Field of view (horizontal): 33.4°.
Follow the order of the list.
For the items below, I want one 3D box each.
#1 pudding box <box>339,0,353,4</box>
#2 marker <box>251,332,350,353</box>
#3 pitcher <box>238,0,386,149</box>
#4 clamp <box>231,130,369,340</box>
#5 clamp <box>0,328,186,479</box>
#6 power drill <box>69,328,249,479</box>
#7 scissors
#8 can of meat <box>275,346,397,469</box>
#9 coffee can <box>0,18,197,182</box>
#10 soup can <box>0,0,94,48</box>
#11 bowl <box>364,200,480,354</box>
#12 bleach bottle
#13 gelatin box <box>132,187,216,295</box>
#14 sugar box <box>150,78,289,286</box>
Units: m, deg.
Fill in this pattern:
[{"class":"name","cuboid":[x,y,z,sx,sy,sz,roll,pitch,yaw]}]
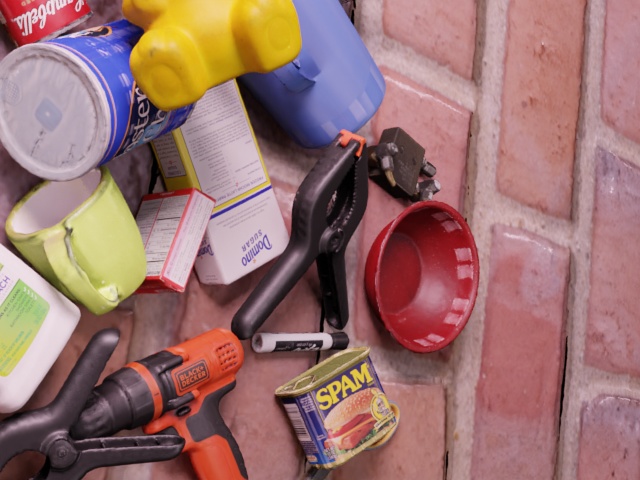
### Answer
[{"class":"pudding box","cuboid":[-0.001,-0.272,1.050,0.113,0.090,0.039,19,74,-41]},{"class":"marker","cuboid":[-0.016,0.100,1.051,0.120,0.020,0.020,4,83,-43]},{"class":"pitcher","cuboid":[-0.041,-0.195,0.974,0.242,0.145,0.149,51,60,-32]},{"class":"clamp","cuboid":[-0.007,0.001,0.994,0.164,0.036,0.210,-10,120,-51]},{"class":"clamp","cuboid":[-0.190,0.161,0.819,0.171,0.039,0.120,-39,105,-8]},{"class":"power drill","cuboid":[-0.123,0.188,0.914,0.184,0.057,0.187,-24,104,-39]},{"class":"scissors","cuboid":[0.010,0.199,1.070,0.201,0.016,0.096,-26,102,-42]},{"class":"can of meat","cuboid":[0.018,0.163,1.038,0.101,0.058,0.084,-26,96,-35]},{"class":"coffee can","cuboid":[-0.172,-0.114,0.834,0.140,0.103,0.103,-41,115,-59]},{"class":"soup can","cuboid":[-0.232,-0.207,0.837,0.068,0.069,0.102,-42,114,-38]},{"class":"bowl","cuboid":[0.098,0.038,1.135,0.161,0.055,0.162,-3,95,-42]},{"class":"bleach bottle","cuboid":[-0.295,0.016,0.761,0.250,0.068,0.102,43,65,-29]},{"class":"gelatin box","cuboid":[-0.133,0.002,0.909,0.030,0.073,0.089,33,64,-37]},{"class":"sugar box","cuboid":[-0.094,-0.055,0.973,0.093,0.048,0.176,-29,110,-42]}]
